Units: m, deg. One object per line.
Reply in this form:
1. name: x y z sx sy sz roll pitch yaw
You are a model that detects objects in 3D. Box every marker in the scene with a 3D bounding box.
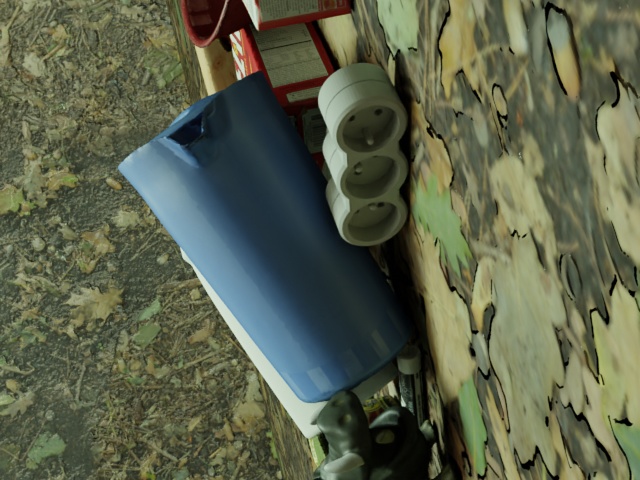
1. marker: 0.075 0.137 0.859 0.020 0.020 0.121 -115 15 -56

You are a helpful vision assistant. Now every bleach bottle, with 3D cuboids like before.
1. bleach bottle: -0.043 0.045 0.938 0.251 0.102 0.068 54 135 6

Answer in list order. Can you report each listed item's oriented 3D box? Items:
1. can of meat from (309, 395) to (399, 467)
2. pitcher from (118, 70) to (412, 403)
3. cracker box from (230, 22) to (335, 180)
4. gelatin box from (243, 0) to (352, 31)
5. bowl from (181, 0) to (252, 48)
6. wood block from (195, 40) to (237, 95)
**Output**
1. can of meat: 0.039 0.186 0.952 0.102 0.084 0.057 -121 20 -65
2. pitcher: -0.035 0.000 0.837 0.145 0.149 0.243 -29 97 46
3. cracker box: -0.030 -0.119 0.987 0.214 0.072 0.164 -111 11 -47
4. gelatin box: -0.022 -0.194 0.817 0.089 0.073 0.030 -113 14 -56
5. bowl: -0.074 -0.246 0.924 0.162 0.055 0.162 -179 90 -67
6. wood block: -0.096 -0.233 1.201 0.091 0.090 0.206 93 162 -63
